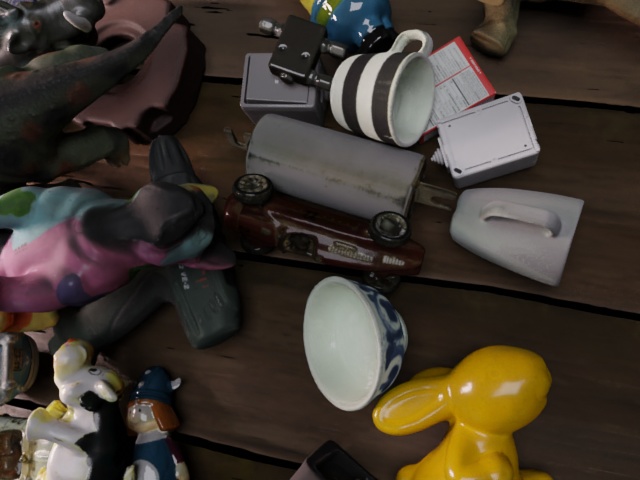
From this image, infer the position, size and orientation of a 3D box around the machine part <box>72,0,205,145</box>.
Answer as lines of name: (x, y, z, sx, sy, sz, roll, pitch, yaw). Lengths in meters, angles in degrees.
machine part: (-0.220, -0.197, 0.614, 0.179, 0.056, 0.179, -1, 82, 9)

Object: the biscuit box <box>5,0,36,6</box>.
biscuit box: (-0.384, -0.189, 0.640, 0.063, 0.059, 0.202, 23, 85, 11)

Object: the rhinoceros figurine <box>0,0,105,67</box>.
rhinoceros figurine: (-0.298, -0.196, 0.543, 0.190, 0.112, 0.073, -28, 78, 10)

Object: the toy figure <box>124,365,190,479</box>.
toy figure: (-0.164, 0.204, 0.538, 0.064, 0.058, 0.154, -9, 78, -9)

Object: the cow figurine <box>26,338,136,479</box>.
cow figurine: (-0.213, 0.178, 0.493, 0.098, 0.068, 0.167, 11, 90, -5)

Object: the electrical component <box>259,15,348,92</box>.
electrical component: (-0.022, -0.185, 0.534, 0.094, 0.021, 0.063, 22, 84, 5)

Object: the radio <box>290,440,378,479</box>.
radio: (0.065, 0.275, 0.446, 0.230, 0.131, 0.073, 39, 89, 14)

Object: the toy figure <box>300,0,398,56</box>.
toy figure: (0.020, -0.264, 0.568, 0.089, 0.082, 0.180, -38, 75, 9)

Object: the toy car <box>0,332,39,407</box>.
toy car: (-0.354, 0.128, 0.560, 0.162, 0.103, 0.109, -11, 77, 19)

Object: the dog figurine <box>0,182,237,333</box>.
dog figurine: (-0.193, 0.008, 0.485, 0.219, 0.191, 0.108, -8, 73, -28)

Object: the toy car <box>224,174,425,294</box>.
toy car: (-0.001, -0.002, 0.521, 0.202, 0.089, 0.053, 18, 48, 12)

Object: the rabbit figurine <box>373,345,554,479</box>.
rabbit figurine: (0.135, 0.166, 0.461, 0.163, 0.122, 0.173, 20, 105, 34)

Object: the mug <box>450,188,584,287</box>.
mug: (0.174, -0.011, 0.491, 0.107, 0.109, 0.080, 15, 89, 26)

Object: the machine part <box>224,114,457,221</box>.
machine part: (0.015, -0.070, 0.539, 0.243, 0.079, 0.079, 17, 84, 13)

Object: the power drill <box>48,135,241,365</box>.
power drill: (-0.195, 0.027, 0.568, 0.207, 0.086, 0.232, -28, 78, -2)

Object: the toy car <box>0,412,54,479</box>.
toy car: (-0.303, 0.221, 0.560, 0.202, 0.056, 0.073, -4, 80, 10)

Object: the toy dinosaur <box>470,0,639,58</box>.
toy dinosaur: (0.210, -0.293, 0.529, 0.471, 0.105, 0.198, 40, 86, 9)

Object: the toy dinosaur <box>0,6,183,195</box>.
toy dinosaur: (-0.300, -0.081, 0.511, 0.131, 0.192, 0.405, 48, 123, 2)
